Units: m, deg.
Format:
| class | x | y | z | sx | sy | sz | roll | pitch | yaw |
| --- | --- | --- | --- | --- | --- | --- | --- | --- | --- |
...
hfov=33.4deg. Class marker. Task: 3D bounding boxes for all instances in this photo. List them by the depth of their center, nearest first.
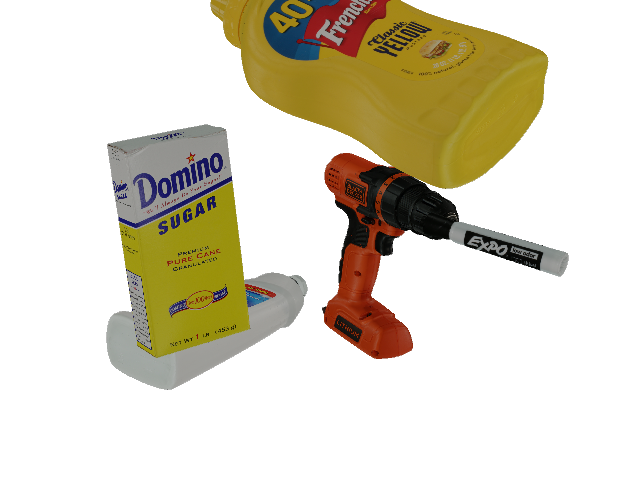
| class | x | y | z | sx | sy | sz | roll | pitch | yaw |
| --- | --- | --- | --- | --- | --- | --- | --- | --- | --- |
| marker | 0.131 | 0.001 | 0.825 | 0.121 | 0.020 | 0.020 | 19 | 9 | 29 |

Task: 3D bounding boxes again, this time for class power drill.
| class | x | y | z | sx | sy | sz | roll | pitch | yaw |
| --- | --- | --- | --- | --- | --- | --- | --- | --- | --- |
| power drill | 0.064 | 0.019 | 1.068 | 0.057 | 0.188 | 0.185 | -7 | 23 | -32 |

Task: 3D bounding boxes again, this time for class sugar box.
| class | x | y | z | sx | sy | sz | roll | pitch | yaw |
| --- | --- | --- | --- | --- | --- | --- | --- | --- | --- |
| sugar box | -0.115 | -0.001 | 0.883 | 0.093 | 0.176 | 0.048 | -16 | 21 | -30 |

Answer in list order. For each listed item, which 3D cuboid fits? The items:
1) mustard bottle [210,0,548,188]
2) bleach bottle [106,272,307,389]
| class | x | y | z | sx | sy | sz | roll | pitch | yaw |
| --- | --- | --- | --- | --- | --- | --- | --- | --- | --- |
| mustard bottle | 0.016 | -0.097 | 0.566 | 0.192 | 0.058 | 0.096 | 28 | 53 | 29 |
| bleach bottle | -0.107 | 0.083 | 1.162 | 0.103 | 0.068 | 0.250 | 18 | 25 | 32 |
